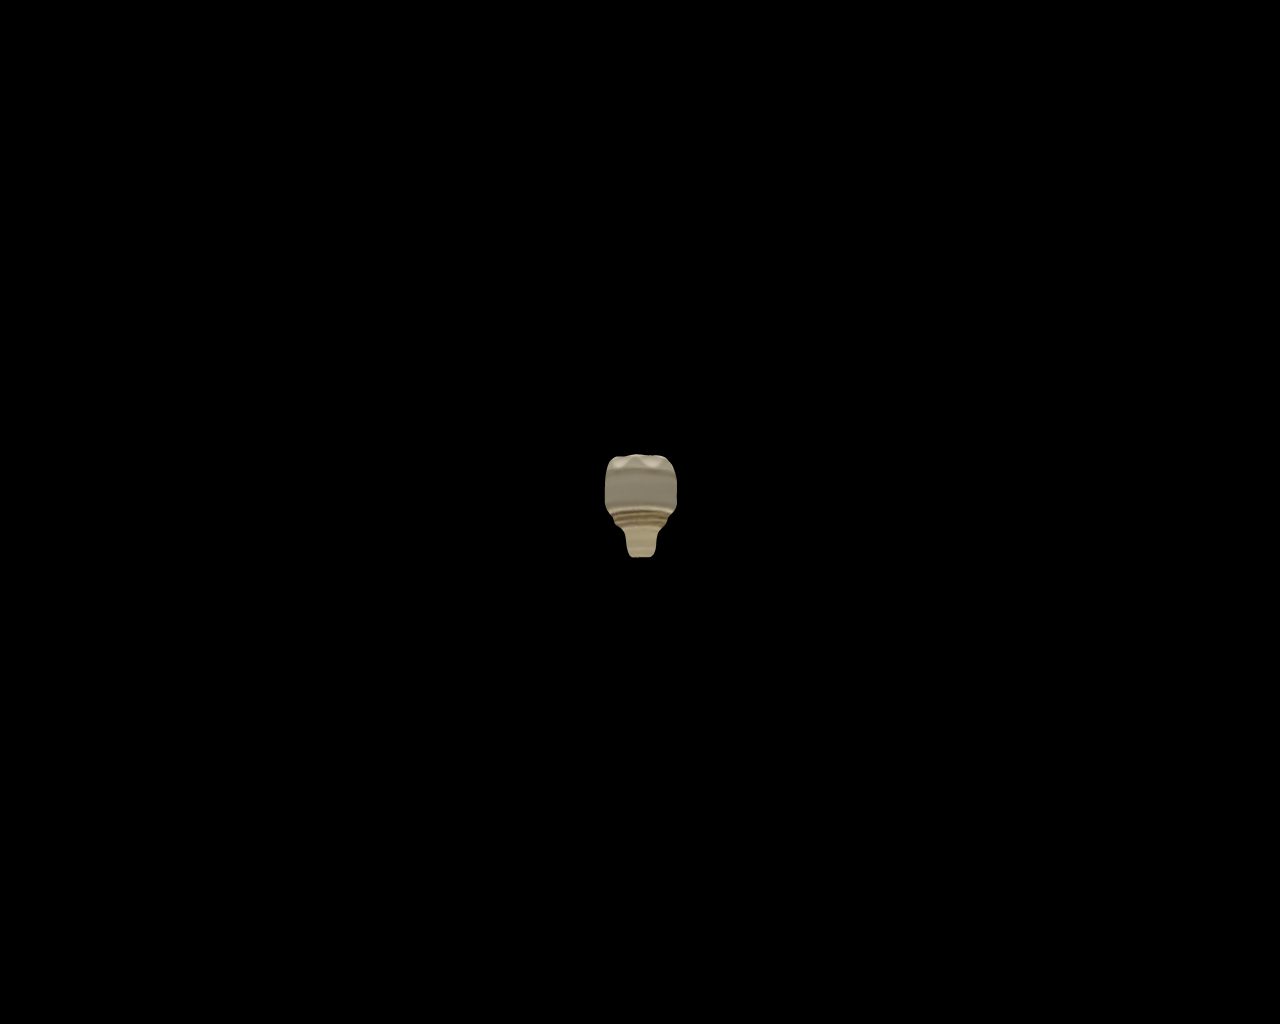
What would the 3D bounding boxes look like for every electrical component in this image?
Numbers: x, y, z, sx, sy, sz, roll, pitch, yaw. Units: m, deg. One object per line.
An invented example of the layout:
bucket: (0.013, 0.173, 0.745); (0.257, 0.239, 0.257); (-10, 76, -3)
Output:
electrical component: (0.001, -0.003, 0.650); (0.043, 0.062, 0.043); (0, -7, 0)
